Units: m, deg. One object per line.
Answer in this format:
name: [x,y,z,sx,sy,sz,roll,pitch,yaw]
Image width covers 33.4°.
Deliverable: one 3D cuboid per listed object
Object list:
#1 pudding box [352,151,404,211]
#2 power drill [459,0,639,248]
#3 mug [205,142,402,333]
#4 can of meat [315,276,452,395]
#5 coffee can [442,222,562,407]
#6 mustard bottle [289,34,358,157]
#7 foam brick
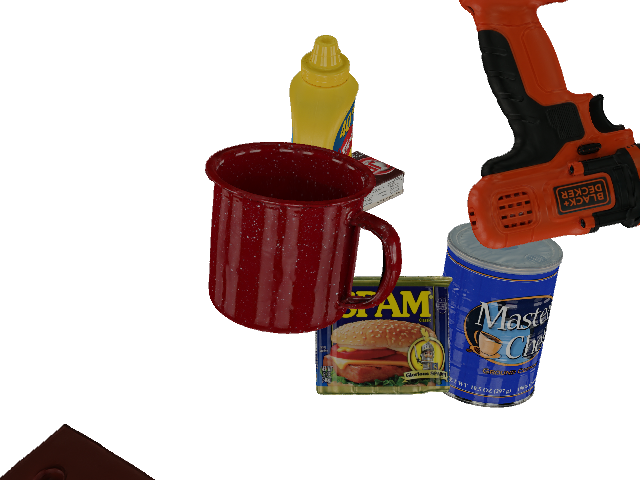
pudding box: [0.043,-0.075,1.426,0.113,0.039,0.090,-28,39,-35]
power drill: [0.171,-0.098,0.679,0.184,0.187,0.057,-12,-1,-4]
mug: [-0.009,0.002,0.589,0.117,0.081,0.093,17,26,22]
can of meat: [0.045,0.069,0.777,0.102,0.084,0.057,0,-5,-2]
coffee can: [0.158,0.066,0.977,0.103,0.140,0.103,5,23,-2]
mustard bottle: [0.002,-0.092,0.934,0.058,0.192,0.096,11,42,10]
foam brick: [-0.095,0.126,0.450,0.078,0.051,0.052,23,45,30]
